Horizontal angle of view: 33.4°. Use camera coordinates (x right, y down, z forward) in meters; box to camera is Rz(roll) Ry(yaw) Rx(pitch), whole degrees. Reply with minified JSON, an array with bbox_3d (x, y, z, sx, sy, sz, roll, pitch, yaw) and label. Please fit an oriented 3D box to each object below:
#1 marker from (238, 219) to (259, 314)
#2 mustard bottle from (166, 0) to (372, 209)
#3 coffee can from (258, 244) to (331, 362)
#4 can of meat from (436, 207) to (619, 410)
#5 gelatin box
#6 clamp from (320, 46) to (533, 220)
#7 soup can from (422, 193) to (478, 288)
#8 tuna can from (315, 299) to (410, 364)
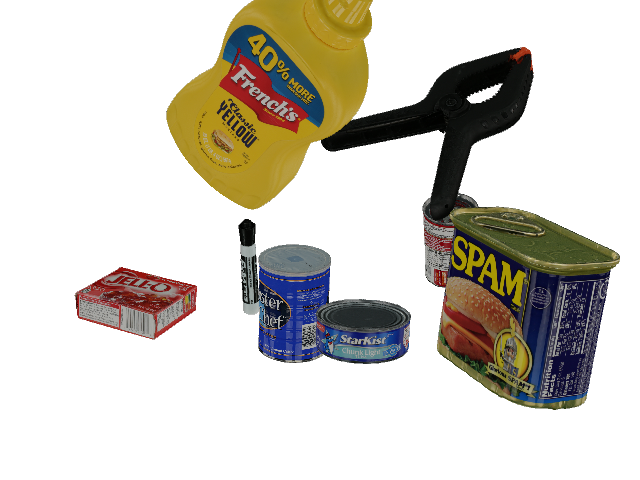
[{"bbox_3d":[-0.080,0.029,1.191,0.020,0.121,0.020,-1,33,0],"label":"marker"},{"bbox_3d":[-0.023,-0.102,0.680,0.058,0.096,0.192,-40,-1,-42],"label":"mustard bottle"},{"bbox_3d":[-0.038,0.089,1.523,0.103,0.140,0.103,1,22,-1],"label":"coffee can"},{"bbox_3d":[0.109,0.035,0.588,0.057,0.084,0.102,-3,19,-26],"label":"can of meat"},{"bbox_3d":[-0.172,0.056,0.999,0.089,0.030,0.073,13,23,22],"label":"gelatin box"},{"bbox_3d":[0.126,-0.107,0.984,0.209,0.036,0.165,-33,48,-13],"label":"clamp"},{"bbox_3d":[0.161,0.001,1.325,0.068,0.102,0.068,-4,35,2],"label":"soup can"},{"bbox_3d":[0.038,0.082,0.964,0.086,0.034,0.086,1,14,0],"label":"tuna can"}]
